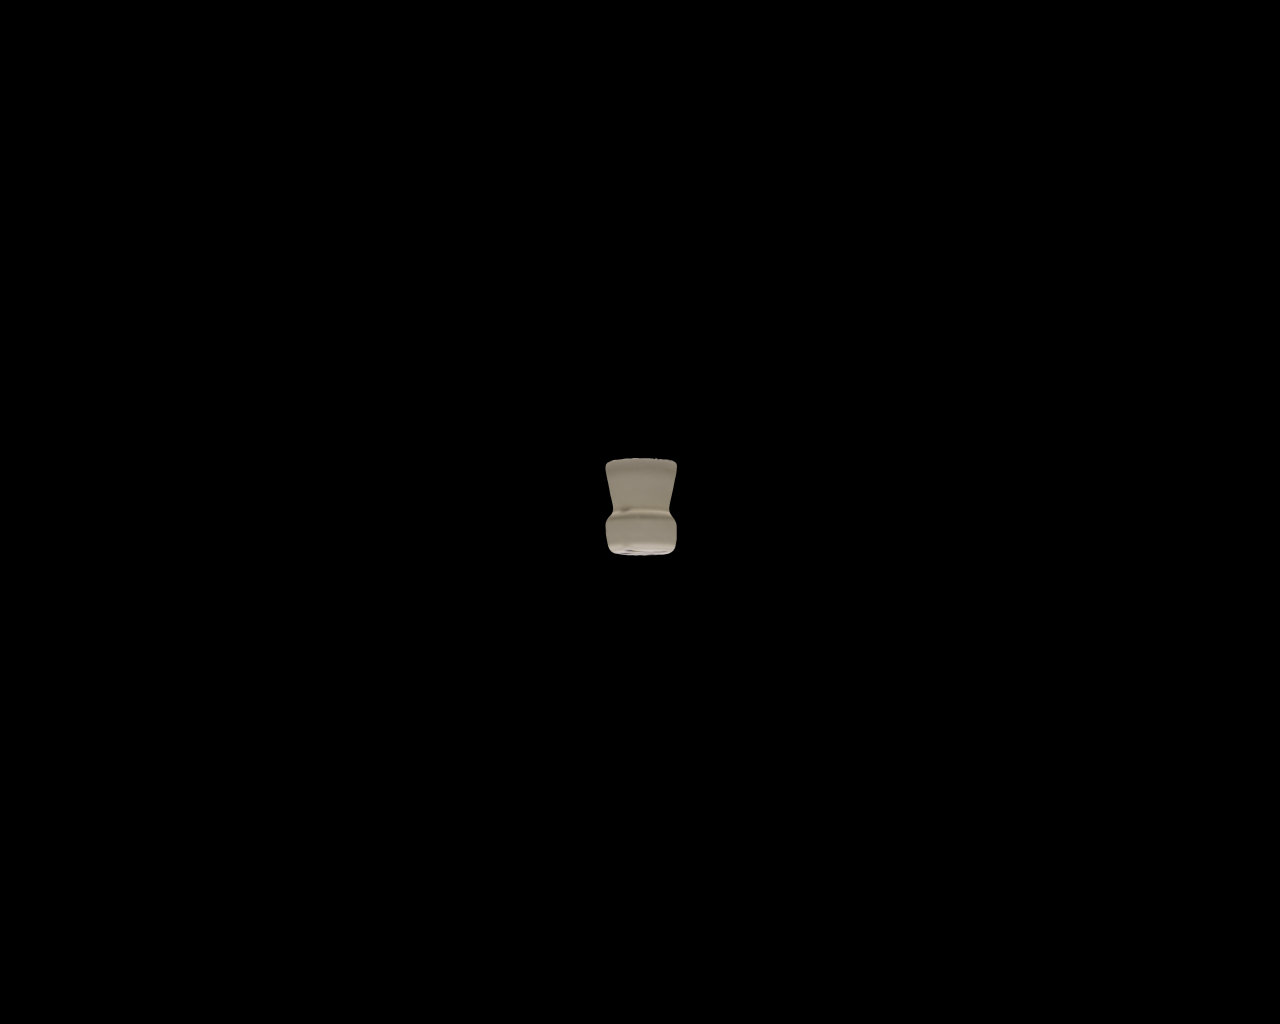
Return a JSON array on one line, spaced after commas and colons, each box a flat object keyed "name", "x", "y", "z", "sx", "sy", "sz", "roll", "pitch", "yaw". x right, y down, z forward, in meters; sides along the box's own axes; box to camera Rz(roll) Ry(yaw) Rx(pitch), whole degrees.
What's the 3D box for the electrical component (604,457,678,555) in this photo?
[{"name": "electrical component", "x": 0.001, "y": -0.003, "z": 0.650, "sx": 0.045, "sy": 0.055, "sz": 0.045, "roll": 0, "pitch": -7, "yaw": 0}]
